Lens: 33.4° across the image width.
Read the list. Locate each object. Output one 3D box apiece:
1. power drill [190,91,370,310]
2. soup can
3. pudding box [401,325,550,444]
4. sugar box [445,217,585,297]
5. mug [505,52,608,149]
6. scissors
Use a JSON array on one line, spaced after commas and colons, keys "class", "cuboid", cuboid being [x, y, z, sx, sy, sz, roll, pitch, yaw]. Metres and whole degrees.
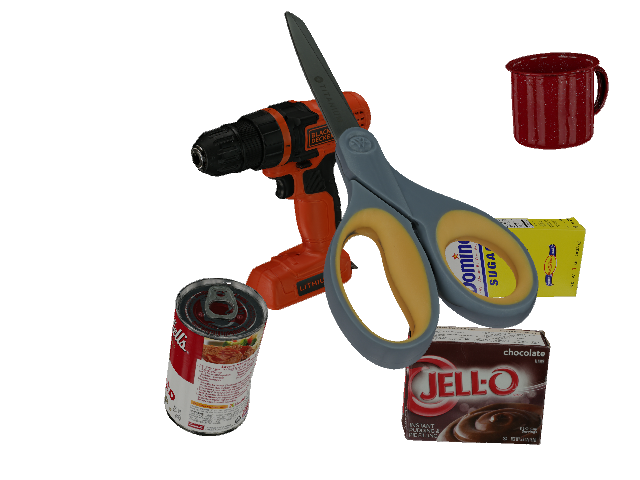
[{"class": "power drill", "cuboid": [-0.032, -0.034, 0.973, 0.184, 0.188, 0.057, -19, 34, -32]}, {"class": "soup can", "cuboid": [-0.080, 0.088, 0.803, 0.068, 0.102, 0.068, 8, 35, -6]}, {"class": "pudding box", "cuboid": [0.125, 0.117, 0.867, 0.113, 0.090, 0.039, 1, 21, 0]}, {"class": "sugar box", "cuboid": [0.226, 0.021, 1.293, 0.176, 0.093, 0.048, -2, 22, -10]}, {"class": "mug", "cuboid": [0.249, -0.146, 1.101, 0.117, 0.081, 0.093, -17, 24, -26]}, {"class": "scissors", "cuboid": [0.036, -0.032, 0.466, 0.096, 0.202, 0.016, 3, -40, -9]}]
